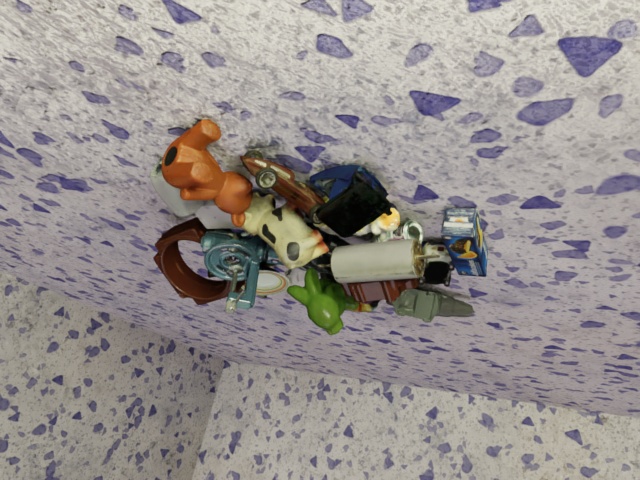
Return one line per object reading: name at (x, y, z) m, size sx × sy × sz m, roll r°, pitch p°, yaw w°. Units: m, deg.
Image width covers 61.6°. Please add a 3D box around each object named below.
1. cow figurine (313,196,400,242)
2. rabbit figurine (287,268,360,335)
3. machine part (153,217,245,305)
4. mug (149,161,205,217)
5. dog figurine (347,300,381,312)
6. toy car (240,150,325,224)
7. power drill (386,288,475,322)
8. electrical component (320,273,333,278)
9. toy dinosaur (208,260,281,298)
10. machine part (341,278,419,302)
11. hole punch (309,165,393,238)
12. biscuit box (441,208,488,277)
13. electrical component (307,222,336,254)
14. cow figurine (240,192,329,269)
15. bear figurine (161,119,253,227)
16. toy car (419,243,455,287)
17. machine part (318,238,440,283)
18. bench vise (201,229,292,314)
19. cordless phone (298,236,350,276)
cow figurine at (0.079, -0.033, 1.055) m, size 0.168 × 0.068 × 0.098 m, roll 9°, pitch 164°, yaw 21°
rabbit figurine at (0.012, 0.136, 1.207) m, size 0.159 × 0.121 × 0.170 m, roll 46°, pitch -172°, yaw -2°
machine part at (-0.288, 0.052, 1.310) m, size 0.201 × 0.087 × 0.201 m, roll -19°, pitch 115°, yaw 27°
mug at (-0.280, -0.107, 1.070) m, size 0.110 × 0.081 × 0.107 m, roll 5°, pitch 149°, yaw 34°
dog figurine at (0.134, 0.106, 1.326) m, size 0.191 × 0.108 × 0.219 m, roll 30°, pitch 151°, yaw -34°
toy car at (-0.059, -0.098, 0.967) m, size 0.202 × 0.053 × 0.089 m, roll 35°, pitch -166°, yaw -39°
power drill at (0.273, 0.159, 1.365) m, size 0.232 × 0.086 × 0.207 m, roll 12°, pitch -175°, yaw 19°
electrical component at (0.027, 0.090, 1.401) m, size 0.021 × 0.094 × 0.063 m, roll -7°, pitch -172°, yaw 37°
toy dinosaur at (-0.202, 0.074, 1.458) m, size 0.198 × 0.105 × 0.471 m, roll 11°, pitch 156°, yaw -14°
machine part at (0.127, 0.067, 1.141) m, size 0.180 × 0.179 × 0.056 m, roll -2°, pitch 120°, yaw 34°
hole punch at (0.053, -0.081, 0.954) m, size 0.116 × 0.092 × 0.142 m, roll -31°, pitch 138°, yaw 18°
biscuit box at (0.286, 0.009, 1.048) m, size 0.063 × 0.059 × 0.202 m, roll 2°, pitch 157°, yaw 26°
electrical component at (-0.002, -0.003, 1.140) m, size 0.119 × 0.047 × 0.074 m, roll 9°, pitch 163°, yaw 26°
cow figurine at (-0.087, -0.021, 1.073) m, size 0.195 × 0.127 × 0.085 m, roll 50°, pitch 171°, yaw 28°
bear figurine at (-0.177, -0.107, 0.956) m, size 0.132 × 0.120 × 0.195 m, roll -13°, pitch 149°, yaw 42°
toy car at (0.260, 0.058, 1.197) m, size 0.074 × 0.056 × 0.201 m, roll 3°, pitch 159°, yaw 9°
machine part at (0.111, 0.042, 1.044) m, size 0.243 × 0.079 × 0.079 m, roll -8°, pitch 151°, yaw 27°
bench vise at (-0.155, 0.062, 1.161) m, size 0.223 × 0.241 × 0.128 m, roll 17°, pitch 133°, yaw -15°
cordless phone at (-0.024, 0.039, 1.283) m, size 0.184 × 0.088 × 0.146 m, roll -3°, pitch 154°, yaw 45°
